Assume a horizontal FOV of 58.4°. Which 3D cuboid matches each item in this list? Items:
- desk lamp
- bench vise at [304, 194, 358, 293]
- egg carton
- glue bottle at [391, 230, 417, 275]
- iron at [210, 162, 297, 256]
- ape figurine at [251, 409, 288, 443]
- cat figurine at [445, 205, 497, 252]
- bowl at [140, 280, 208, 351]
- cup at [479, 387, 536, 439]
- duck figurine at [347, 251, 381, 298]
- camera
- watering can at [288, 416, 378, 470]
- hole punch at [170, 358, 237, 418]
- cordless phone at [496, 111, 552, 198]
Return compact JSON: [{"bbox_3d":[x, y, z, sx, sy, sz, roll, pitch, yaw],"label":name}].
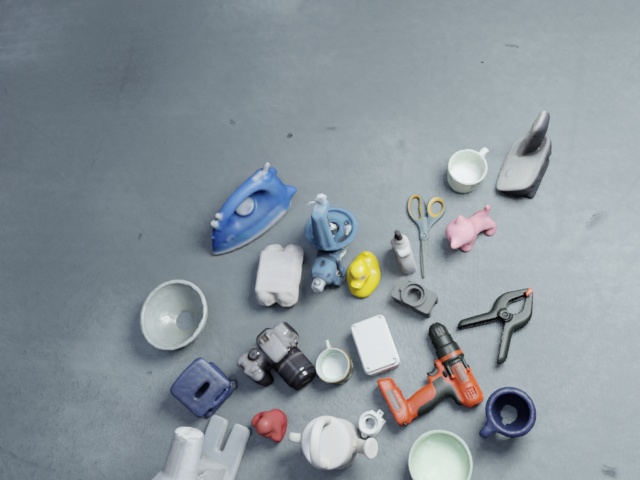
[{"bbox_3d":[-0.252,0.457,1.145,0.117,0.214,0.203,14,74,19],"label":"desk lamp"},{"bbox_3d":[0.023,0.003,1.242,0.121,0.220,0.207,-9,68,11],"label":"bench vise"},{"bbox_3d":[-0.093,0.082,1.324,0.107,0.069,0.150,1,70,14],"label":"egg carton"},{"bbox_3d":[0.175,0.015,1.226,0.037,0.173,0.078,-24,66,5],"label":"glue bottle"},{"bbox_3d":[-0.184,-0.075,1.365,0.258,0.142,0.118,-45,66,-5],"label":"iron"},{"bbox_3d":[-0.109,0.390,1.201,0.076,0.092,0.077,-39,66,-2],"label":"ape figurine"},{"bbox_3d":[0.320,-0.028,1.236,0.128,0.118,0.067,-38,66,-2],"label":"cat figurine"},{"bbox_3d":[-0.330,0.181,1.343,0.167,0.075,0.167,-5,69,12],"label":"bowl"},{"bbox_3d":[0.354,0.343,1.103,0.118,0.095,0.091,-39,66,-2],"label":"cup"},{"bbox_3d":[0.092,0.069,1.274,0.077,0.086,0.104,10,73,17],"label":"duck figurine"},{"bbox_3d":[-0.088,0.266,1.237,0.143,0.101,0.136,-44,66,-5],"label":"camera"},{"bbox_3d":[0.022,0.392,1.112,0.172,0.194,0.101,-18,67,7],"label":"watering can"},{"bbox_3d":[-0.255,0.326,1.262,0.101,0.091,0.109,39,83,23],"label":"hole punch"},{"bbox_3d":[0.443,-0.183,1.226,0.094,0.185,0.148,18,76,20],"label":"cordless phone"}]
